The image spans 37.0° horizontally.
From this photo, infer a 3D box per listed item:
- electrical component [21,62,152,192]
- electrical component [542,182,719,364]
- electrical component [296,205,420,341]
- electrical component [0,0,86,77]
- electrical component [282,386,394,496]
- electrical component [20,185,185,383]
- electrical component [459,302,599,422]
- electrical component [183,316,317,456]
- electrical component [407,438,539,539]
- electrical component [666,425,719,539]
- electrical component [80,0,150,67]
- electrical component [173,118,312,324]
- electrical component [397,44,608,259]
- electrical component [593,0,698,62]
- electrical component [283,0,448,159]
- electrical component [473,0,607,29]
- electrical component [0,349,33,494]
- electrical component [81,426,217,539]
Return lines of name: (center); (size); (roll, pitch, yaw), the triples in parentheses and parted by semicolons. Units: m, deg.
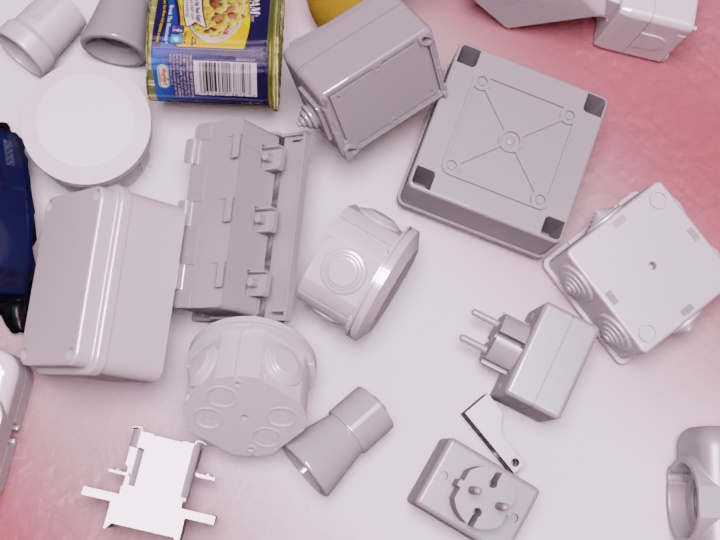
electrical component: (-0.174, -0.089, 0.693); (0.080, 0.051, 0.080); (1, 79, -6)
electrical component: (0.186, 0.001, 0.715); (0.100, 0.048, 0.099); (-36, 86, -12)
electrical component: (0.000, 0.000, 0.681); (0.051, 0.080, 0.080); (30, 78, 6)
electrical component: (-0.209, -0.158, 0.709); (0.040, 0.040, 0.046); (38, 73, 2)
electrical component: (-0.011, 0.105, 0.680); (0.065, 0.044, 0.044); (-40, 86, -16)
electrical component: (-0.157, 0.010, 0.655); (0.057, 0.078, 0.113); (16, 76, -41)
electrical component: (0.103, 0.052, 0.698); (0.077, 0.047, 0.065); (27, 78, 0)
electrical component: (-0.068, 0.071, 0.656); (0.080, 0.080, 0.051); (8, 42, -5)
electrical component: (0.073, 0.140, 0.664); (0.066, 0.076, 0.047); (31, 79, 0)
electrical component: (0.235, 0.149, 0.691); (0.059, 0.053, 0.095); (3, 79, -5)
electrical component: (-0.157, -0.174, 0.717); (0.044, 0.044, 0.065); (11, 74, -4)
electrical component: (-0.078, -0.030, 0.680); (0.079, 0.063, 0.121); (-2, 77, 35)
electrical component: (0.094, -0.078, 0.716); (0.109, 0.056, 0.108); (21, 78, -2)
electrical component: (0.200, -0.204, 0.748); (0.061, 0.061, 0.096); (13, 79, -4)
electrical component: (-0.003, -0.122, 0.676); (0.096, 0.061, 0.061); (-33, 55, -6)
electrical component: (0.116, -0.207, 0.726); (0.061, 0.096, 0.061); (26, 74, -45)
electrical component: (-0.239, 0.093, 0.649); (0.054, 0.059, 0.095); (13, 79, -3)
electrical component: (-0.125, 0.132, 0.663); (0.081, 0.042, 0.063); (14, 75, -4)
